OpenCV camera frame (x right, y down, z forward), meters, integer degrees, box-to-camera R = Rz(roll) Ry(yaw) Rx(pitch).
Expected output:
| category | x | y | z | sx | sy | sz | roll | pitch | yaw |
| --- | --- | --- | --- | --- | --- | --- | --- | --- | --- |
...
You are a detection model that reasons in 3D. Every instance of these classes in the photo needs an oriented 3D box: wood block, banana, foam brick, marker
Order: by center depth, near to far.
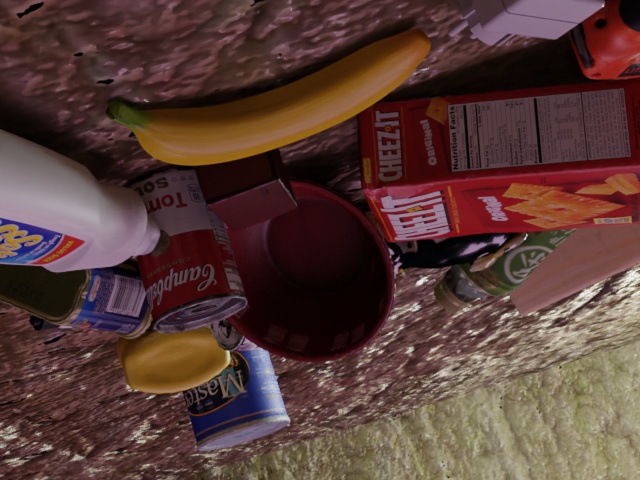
| category | x | y | z | sx | sy | sz | roll | pitch | yaw |
| --- | --- | --- | --- | --- | --- | --- | --- | --- | --- |
| banana | -0.027 | -0.081 | 0.655 | 0.197 | 0.037 | 0.069 | -16 | 164 | -6 |
| foam brick | -0.052 | -0.045 | 0.727 | 0.053 | 0.051 | 0.078 | -20 | 165 | 3 |
| marker | -0.220 | 0.073 | 1.003 | 0.020 | 0.020 | 0.120 | -29 | 161 | 36 |
| wood block | 0.273 | -0.016 | 1.048 | 0.206 | 0.090 | 0.090 | -30 | -176 | 31 |

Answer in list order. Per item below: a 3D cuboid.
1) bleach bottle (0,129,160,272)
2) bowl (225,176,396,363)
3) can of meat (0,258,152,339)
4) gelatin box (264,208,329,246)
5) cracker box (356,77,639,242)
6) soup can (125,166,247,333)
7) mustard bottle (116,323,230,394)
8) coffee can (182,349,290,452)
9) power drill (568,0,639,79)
| category | x | y | z | sx | sy | sz | roll | pitch | yaw |
| --- | --- | --- | --- | --- | --- | --- | --- | --- | --- |
| bleach bottle | -0.178 | -0.022 | 0.620 | 0.103 | 0.068 | 0.250 | -23 | 161 | 27 |
| bowl | -0.011 | 0.016 | 0.857 | 0.162 | 0.162 | 0.055 | -26 | -167 | 28 |
| can of meat | -0.181 | 0.030 | 0.769 | 0.102 | 0.057 | 0.083 | 17 | 178 | 28 |
| gelatin box | -0.006 | 0.001 | 0.916 | 0.089 | 0.030 | 0.073 | -27 | 132 | 27 |
| cracker box | 0.143 | -0.052 | 0.792 | 0.214 | 0.072 | 0.164 | -5 | 166 | 9 |
| soup can | -0.097 | 0.007 | 0.756 | 0.068 | 0.102 | 0.068 | -16 | 164 | -5 |
| mustard bottle | -0.150 | 0.104 | 1.045 | 0.096 | 0.058 | 0.192 | -15 | -174 | -13 |
| coffee can | -0.101 | 0.145 | 1.151 | 0.102 | 0.140 | 0.103 | -17 | 164 | -5 |
| power drill | 0.255 | -0.154 | 0.630 | 0.184 | 0.057 | 0.188 | -6 | 170 | -33 |
